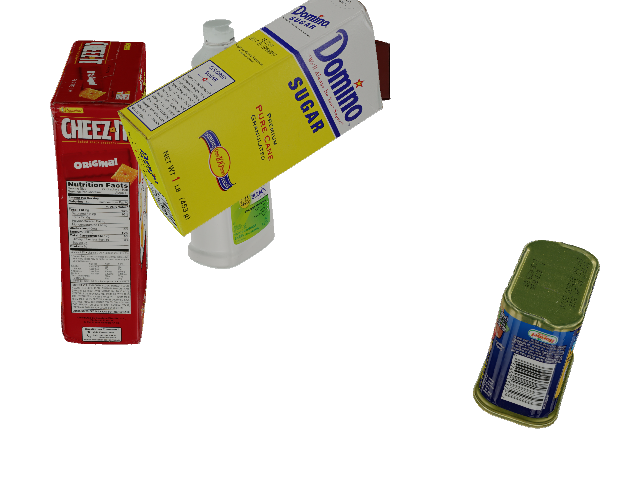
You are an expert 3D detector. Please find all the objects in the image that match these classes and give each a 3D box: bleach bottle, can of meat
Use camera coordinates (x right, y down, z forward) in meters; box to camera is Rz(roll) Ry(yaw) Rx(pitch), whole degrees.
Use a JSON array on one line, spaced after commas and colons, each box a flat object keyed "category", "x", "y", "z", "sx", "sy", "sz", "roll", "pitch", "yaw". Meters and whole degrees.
[{"category": "bleach bottle", "x": -0.102, "y": -0.103, "z": 1.121, "sx": 0.068, "sy": 0.251, "sz": 0.102, "roll": 15, "pitch": 31, "yaw": 32}, {"category": "can of meat", "x": 0.145, "y": 0.059, "z": 0.709, "sx": 0.057, "sy": 0.084, "sz": 0.102, "roll": 18, "pitch": 35, "yaw": 14}]

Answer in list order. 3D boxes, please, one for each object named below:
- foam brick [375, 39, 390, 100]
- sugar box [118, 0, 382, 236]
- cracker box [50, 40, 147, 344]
[{"category": "foam brick", "x": 0.017, "y": -0.150, "z": 0.945, "sx": 0.078, "sy": 0.051, "sz": 0.053, "roll": -8, "pitch": 20, "yaw": -23}, {"category": "sugar box", "x": -0.040, "y": -0.087, "z": 0.714, "sx": 0.176, "sy": 0.093, "sz": 0.048, "roll": -33, "pitch": 51, "yaw": -16}, {"category": "cracker box", "x": -0.184, "y": -0.043, "z": 0.905, "sx": 0.072, "sy": 0.214, "sz": 0.164, "roll": 0, "pitch": 27, "yaw": -7}]
